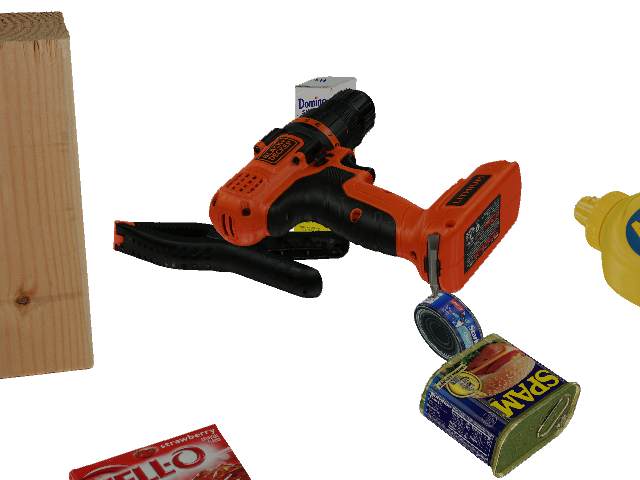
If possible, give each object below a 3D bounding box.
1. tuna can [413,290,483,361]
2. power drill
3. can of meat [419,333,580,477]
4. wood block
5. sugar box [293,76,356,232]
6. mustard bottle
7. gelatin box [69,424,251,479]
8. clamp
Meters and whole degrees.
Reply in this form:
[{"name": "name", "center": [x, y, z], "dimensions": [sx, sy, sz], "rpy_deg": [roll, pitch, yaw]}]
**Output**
[{"name": "tuna can", "center": [0.151, 0.103, 1.268], "dimensions": [0.033, 0.086, 0.086], "rpy_deg": [-35, 15, -23]}, {"name": "power drill", "center": [0.042, -0.041, 0.754], "dimensions": [0.188, 0.057, 0.184], "rpy_deg": [17, 44, 30]}, {"name": "can of meat", "center": [0.142, 0.128, 0.855], "dimensions": [0.101, 0.057, 0.084], "rpy_deg": [-25, 45, -36]}, {"name": "wood block", "center": [-0.193, -0.028, 0.650], "dimensions": [0.090, 0.206, 0.090], "rpy_deg": [-5, 23, -15]}, {"name": "sugar box", "center": [0.004, -0.077, 1.098], "dimensions": [0.048, 0.176, 0.093], "rpy_deg": [3, 14, 17]}, {"name": "mustard bottle", "center": [0.231, 0.014, 0.648], "dimensions": [0.096, 0.058, 0.192], "rpy_deg": [-25, 36, -26]}, {"name": "gelatin box", "center": [-0.084, 0.141, 0.580], "dimensions": [0.089, 0.030, 0.073], "rpy_deg": [-14, 27, -21]}, {"name": "clamp", "center": [-0.081, 0.010, 0.927], "dimensions": [0.210, 0.036, 0.164], "rpy_deg": [6, 12, 2]}]
